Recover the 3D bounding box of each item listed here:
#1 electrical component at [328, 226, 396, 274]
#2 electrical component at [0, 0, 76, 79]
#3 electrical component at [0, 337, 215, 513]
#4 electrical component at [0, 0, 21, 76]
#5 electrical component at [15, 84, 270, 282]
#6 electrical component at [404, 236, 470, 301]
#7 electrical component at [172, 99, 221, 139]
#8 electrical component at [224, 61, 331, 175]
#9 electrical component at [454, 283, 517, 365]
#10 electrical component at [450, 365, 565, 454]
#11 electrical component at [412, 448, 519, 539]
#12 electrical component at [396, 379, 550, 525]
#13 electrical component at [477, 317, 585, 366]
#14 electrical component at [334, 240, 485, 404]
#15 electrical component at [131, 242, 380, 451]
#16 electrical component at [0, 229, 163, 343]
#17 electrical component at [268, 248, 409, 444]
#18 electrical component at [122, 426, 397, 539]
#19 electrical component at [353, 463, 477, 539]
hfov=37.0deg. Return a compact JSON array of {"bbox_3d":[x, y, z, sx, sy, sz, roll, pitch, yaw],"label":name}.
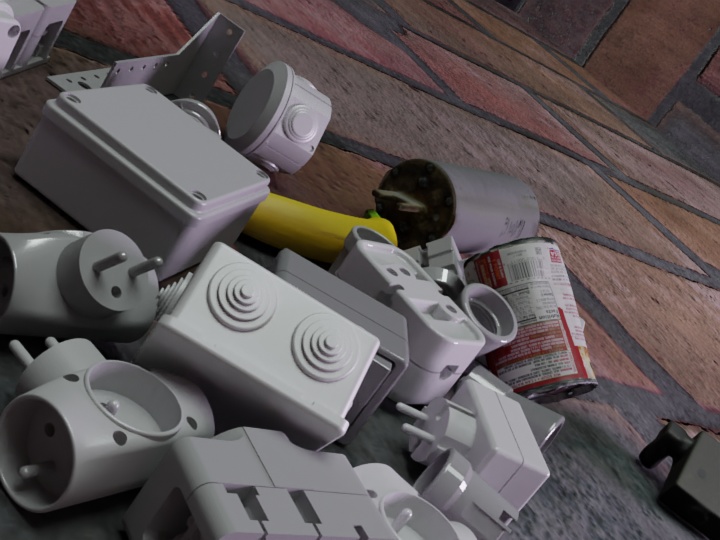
[{"bbox_3d":[0.000,0.000,0.716,0.040,0.046,0.040,30,21,-13],"label":"electrical component"},{"bbox_3d":[-0.291,-0.205,0.699,0.186,0.060,0.105,33,20,-4],"label":"electrical component"},{"bbox_3d":[-0.110,0.054,0.427,0.079,0.044,0.077,44,22,23],"label":"electrical component"},{"bbox_3d":[-0.243,-0.118,0.555,0.057,0.078,0.113,39,20,19],"label":"electrical component"},{"bbox_3d":[-0.123,-0.055,0.631,0.109,0.056,0.109,37,20,6],"label":"electrical component"},{"bbox_3d":[0.051,0.010,0.764,0.055,0.066,0.048,-84,153,-59],"label":"electrical component"},{"bbox_3d":[-0.121,-0.086,0.722,0.066,0.048,0.055,31,28,-11],"label":"electrical component"},{"bbox_3d":[-0.064,-0.115,0.828,0.051,0.080,0.080,29,20,-31],"label":"electrical component"},{"bbox_3d":[0.063,0.044,0.688,0.044,0.065,0.044,25,42,-24],"label":"electrical component"},{"bbox_3d":[0.087,0.089,0.663,0.065,0.044,0.044,36,19,18],"label":"electrical component"},{"bbox_3d":[0.051,0.119,0.542,0.046,0.040,0.040,40,20,-1],"label":"electrical component"},{"bbox_3d":[0.053,0.094,0.588,0.077,0.047,0.065,27,22,-21],"label":"electrical component"},{"bbox_3d":[0.119,0.043,0.804,0.100,0.048,0.100,36,21,4],"label":"electrical component"},{"bbox_3d":[0.021,0.035,0.652,0.054,0.059,0.095,9,32,-50],"label":"electrical component"},{"bbox_3d":[-0.049,0.040,0.477,0.100,0.100,0.048,32,61,-8],"label":"electrical component"},{"bbox_3d":[-0.121,0.004,0.477,0.077,0.079,0.044,10,68,-49],"label":"electrical component"},{"bbox_3d":[-0.029,0.038,0.562,0.096,0.061,0.061,30,21,-12],"label":"electrical component"},{"bbox_3d":[-0.040,0.100,0.423,0.089,0.050,0.055,16,28,-42],"label":"electrical component"},{"bbox_3d":[0.028,0.128,0.474,0.079,0.044,0.077,15,28,-43],"label":"electrical component"}]
